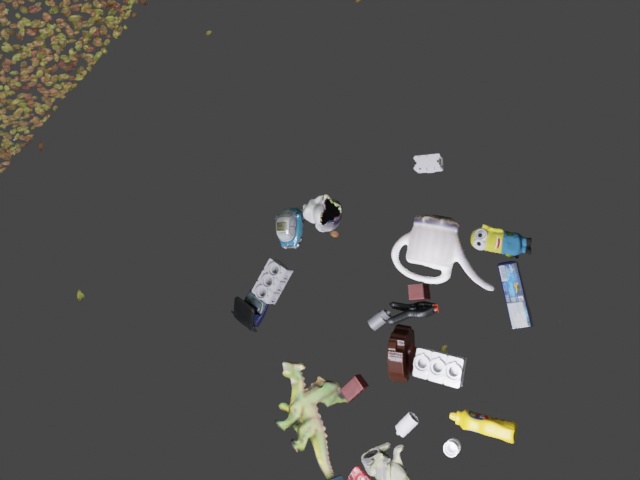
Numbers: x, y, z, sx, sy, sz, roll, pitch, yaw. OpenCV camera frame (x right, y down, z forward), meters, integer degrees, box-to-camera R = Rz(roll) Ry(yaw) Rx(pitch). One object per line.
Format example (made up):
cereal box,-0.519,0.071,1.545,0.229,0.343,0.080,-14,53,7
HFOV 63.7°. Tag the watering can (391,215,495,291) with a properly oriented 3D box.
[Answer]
watering can,0.401,0.036,1.660,0.348,0.103,0.225,11,86,28

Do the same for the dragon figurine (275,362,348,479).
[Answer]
dragon figurine,-0.009,0.597,1.780,0.242,0.121,0.414,-45,74,4

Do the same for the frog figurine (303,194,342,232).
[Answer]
frog figurine,0.006,-0.096,1.902,0.158,0.123,0.138,-14,83,61
